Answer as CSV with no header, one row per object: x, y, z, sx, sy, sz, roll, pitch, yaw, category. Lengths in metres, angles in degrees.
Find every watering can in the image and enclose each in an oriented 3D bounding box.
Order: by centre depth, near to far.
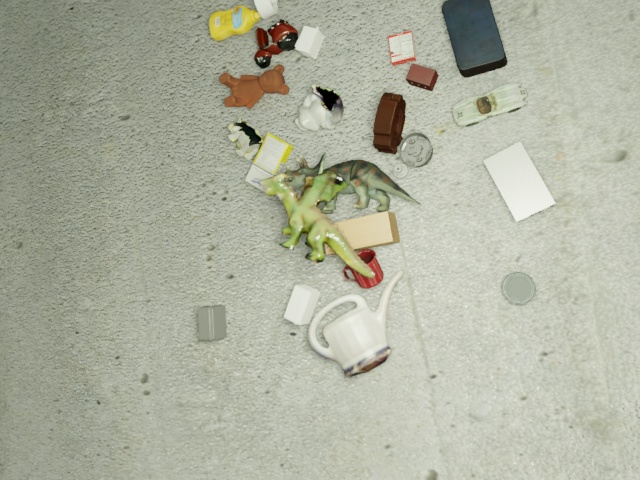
0.134,0.251,1.494,0.346,0.103,0.227,-31,76,8,watering can

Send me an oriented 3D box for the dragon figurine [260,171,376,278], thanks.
0.004,-0.073,1.455,0.412,0.123,0.240,22,104,17,dragon figurine

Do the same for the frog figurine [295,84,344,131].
-0.002,-0.396,1.617,0.138,0.124,0.156,47,140,10,frog figurine
